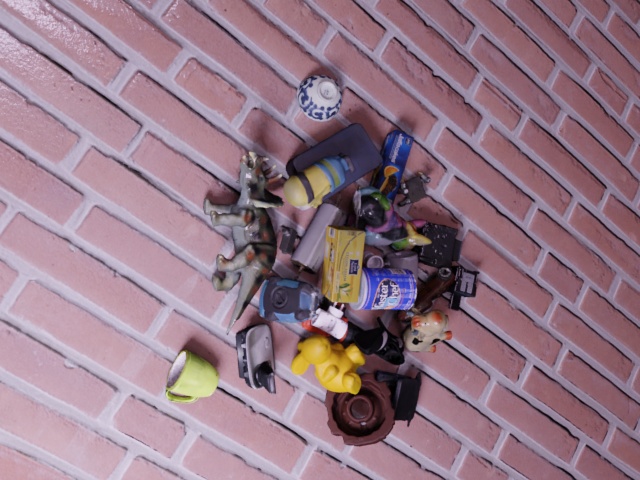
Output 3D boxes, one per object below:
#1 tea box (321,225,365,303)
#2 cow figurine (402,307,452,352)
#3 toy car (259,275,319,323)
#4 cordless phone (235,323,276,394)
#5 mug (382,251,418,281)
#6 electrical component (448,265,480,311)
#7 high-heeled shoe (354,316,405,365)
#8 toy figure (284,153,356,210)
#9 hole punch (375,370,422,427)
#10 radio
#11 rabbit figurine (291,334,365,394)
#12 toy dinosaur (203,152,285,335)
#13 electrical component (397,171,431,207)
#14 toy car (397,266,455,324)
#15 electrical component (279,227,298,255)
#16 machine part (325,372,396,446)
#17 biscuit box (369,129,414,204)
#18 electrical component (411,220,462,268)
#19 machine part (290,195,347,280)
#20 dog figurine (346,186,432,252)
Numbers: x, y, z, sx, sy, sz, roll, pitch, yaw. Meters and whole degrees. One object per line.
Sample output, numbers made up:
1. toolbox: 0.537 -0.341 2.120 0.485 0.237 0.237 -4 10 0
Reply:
1. tea box: 0.052 0.055 1.261 0.068 0.098 0.169 3 98 -16
2. cow figurine: 0.264 0.226 1.356 0.127 0.194 0.085 -1 62 -15
3. toy car: -0.060 0.144 1.278 0.103 0.162 0.109 18 74 -57
4. cordless phone: -0.132 0.268 1.208 0.089 0.184 0.146 -5 89 -16
5. mug: 0.208 0.091 1.400 0.109 0.081 0.107 -13 101 -25
6. electrical component: 0.388 0.134 1.481 0.075 0.048 0.119 20 78 -17
7. high-heeled shoe: 0.154 0.276 1.301 0.086 0.249 0.145 -23 93 19
8. toy figure: -0.005 -0.142 1.259 0.180 0.082 0.089 -39 104 -14
9. hole punch: 0.194 0.400 1.383 0.115 0.092 0.142 23 75 -46
10. radio: 0.034 -0.191 1.358 0.229 0.073 0.131 -34 98 -20
11. rabbit figurine: 0.010 0.275 1.277 0.173 0.163 0.122 52 48 -43
12. toy dinosaur: -0.162 0.004 1.255 0.192 0.131 0.404 -7 95 -20
13. electrical component: 0.251 -0.140 1.447 0.102 0.045 0.078 -19 92 -20
14. toy car: 0.282 0.151 1.416 0.202 0.089 0.053 -38 64 -20
15. electrical component: -0.077 0.003 1.298 0.021 0.094 0.063 14 80 17
16. machine part: 0.099 0.411 1.303 0.179 0.056 0.179 -6 61 12
17. biscuit box: 0.184 -0.187 1.418 0.063 0.059 0.202 22 79 -18
18. electrical component: 0.318 0.016 1.457 0.134 0.058 0.115 13 84 -19
19. machine part: -0.003 -0.004 1.329 0.079 0.079 0.243 32 77 -16
20. dog figurine: 0.182 -0.045 1.356 0.219 0.191 0.108 4 47 -13
